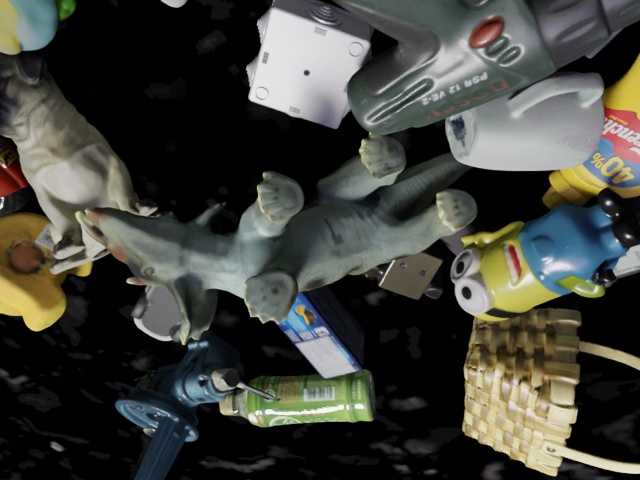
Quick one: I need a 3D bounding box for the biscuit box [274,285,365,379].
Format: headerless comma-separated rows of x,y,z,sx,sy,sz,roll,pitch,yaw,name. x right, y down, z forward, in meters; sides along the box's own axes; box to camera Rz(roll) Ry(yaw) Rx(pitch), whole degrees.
-0.017,0.082,0.648,0.059,0.063,0.202,-20,124,23,biscuit box

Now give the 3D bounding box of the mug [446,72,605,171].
0.165,-0.096,0.434,0.107,0.080,0.109,-9,173,-12,mug

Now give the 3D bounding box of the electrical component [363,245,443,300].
0.093,0.029,0.603,0.102,0.045,0.078,14,121,-6,electrical component

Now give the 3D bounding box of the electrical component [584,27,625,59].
0.172,-0.198,0.396,0.134,0.058,0.115,27,129,-15,electrical component

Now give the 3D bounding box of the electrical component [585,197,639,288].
0.293,-0.009,0.543,0.075,0.048,0.119,-27,121,25,electrical component

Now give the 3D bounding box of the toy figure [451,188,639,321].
0.205,0.023,0.500,0.089,0.082,0.180,37,133,-23,toy figure

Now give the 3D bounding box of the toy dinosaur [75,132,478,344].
0.002,-0.008,0.504,0.405,0.131,0.192,-15,178,-24,toy dinosaur

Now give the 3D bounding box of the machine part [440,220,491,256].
0.173,0.010,0.583,0.139,0.039,0.084,32,134,-21,machine part

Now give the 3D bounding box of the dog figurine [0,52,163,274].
-0.259,-0.078,0.544,0.190,0.121,0.172,59,149,0,dog figurine

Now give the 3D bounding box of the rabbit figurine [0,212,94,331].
-0.366,0.044,0.629,0.162,0.122,0.173,23,149,-22,rabbit figurine

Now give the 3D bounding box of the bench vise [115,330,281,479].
-0.195,0.242,0.702,0.224,0.241,0.128,-10,133,35,bench vise

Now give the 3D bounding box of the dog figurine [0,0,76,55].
-0.253,-0.264,0.363,0.191,0.108,0.219,24,126,-11,dog figurine

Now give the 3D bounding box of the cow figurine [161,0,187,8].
-0.127,-0.261,0.372,0.098,0.068,0.167,-31,123,22,cow figurine

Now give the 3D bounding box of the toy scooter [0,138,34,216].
-0.389,-0.093,0.543,0.184,0.075,0.135,4,127,9,toy scooter

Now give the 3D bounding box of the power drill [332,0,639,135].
0.079,-0.165,0.333,0.207,0.086,0.232,23,146,-38,power drill

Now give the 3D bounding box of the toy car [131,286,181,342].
-0.167,0.054,0.649,0.073,0.056,0.201,32,125,-11,toy car
